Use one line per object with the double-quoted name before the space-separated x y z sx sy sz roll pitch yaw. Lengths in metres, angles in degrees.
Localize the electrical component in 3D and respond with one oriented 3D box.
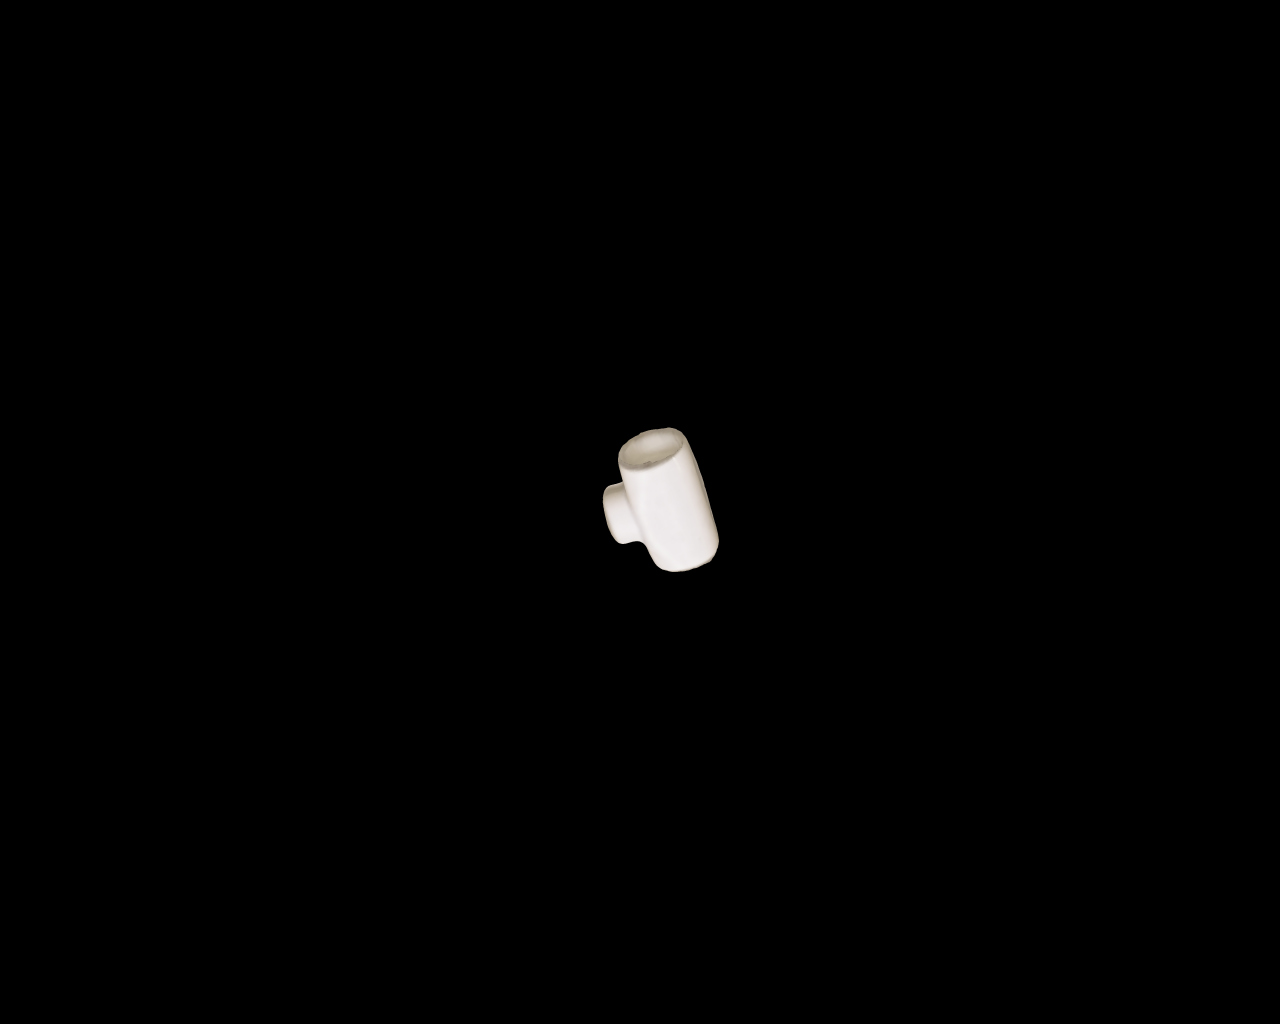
"electrical component" 0.001 -0.003 0.650 0.079 0.077 0.044 -15 32 9
